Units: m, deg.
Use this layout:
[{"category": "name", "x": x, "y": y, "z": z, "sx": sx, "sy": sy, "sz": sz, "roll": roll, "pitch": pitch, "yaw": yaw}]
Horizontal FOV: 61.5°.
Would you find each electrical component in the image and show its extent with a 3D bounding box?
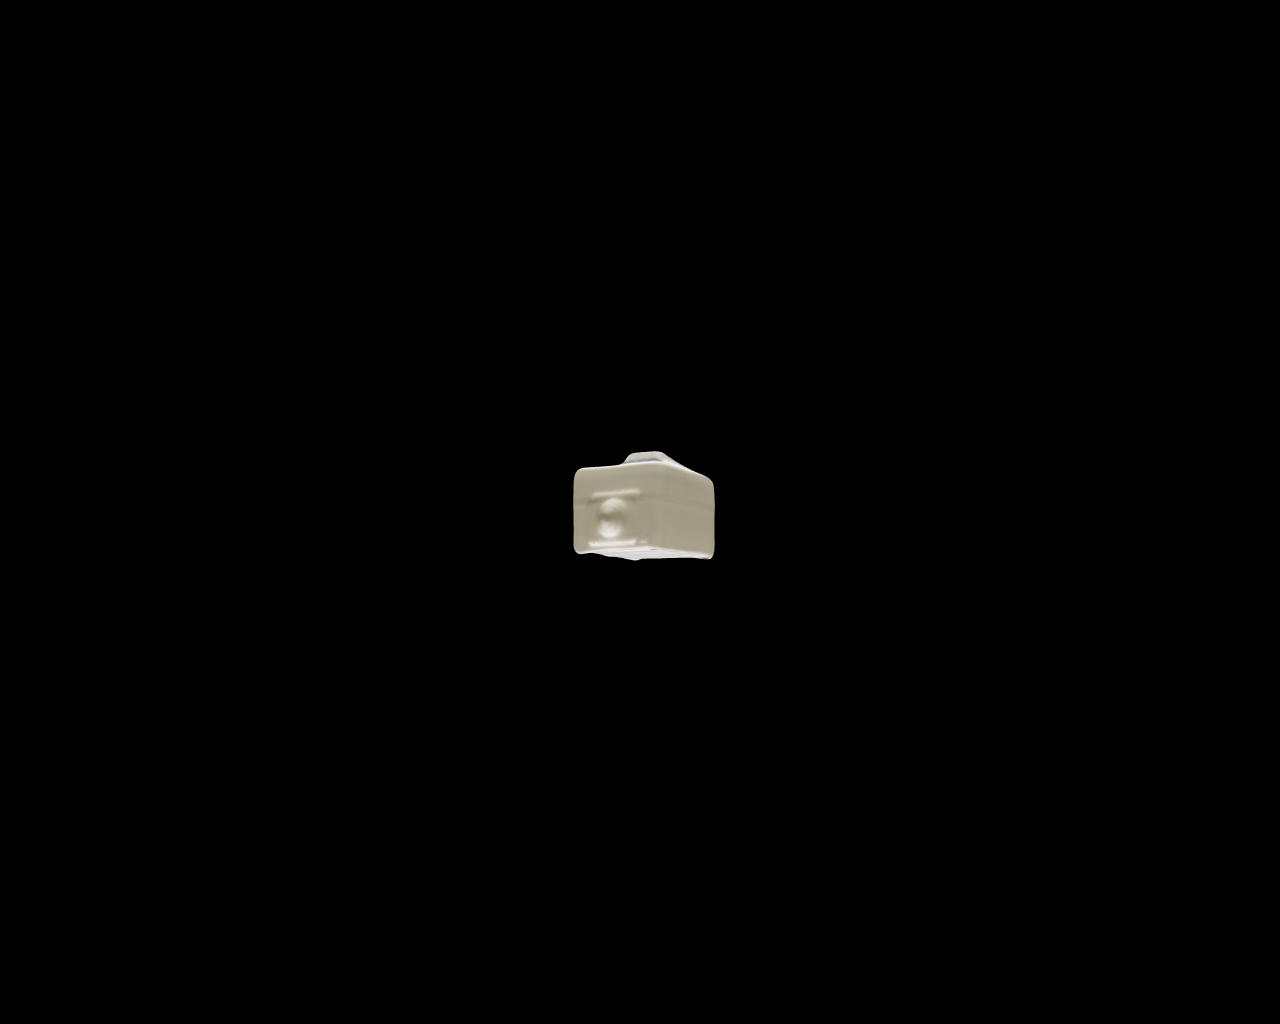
[{"category": "electrical component", "x": 0.001, "y": -0.003, "z": 0.650, "sx": 0.062, "sy": 0.061, "sz": 0.096, "roll": -4, "pitch": -8, "yaw": 28}]
